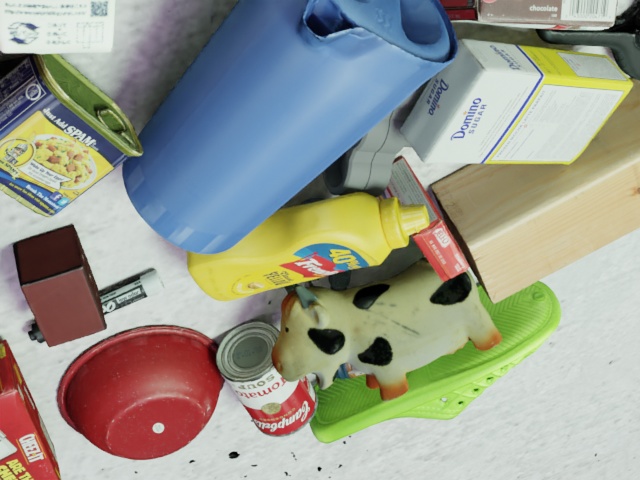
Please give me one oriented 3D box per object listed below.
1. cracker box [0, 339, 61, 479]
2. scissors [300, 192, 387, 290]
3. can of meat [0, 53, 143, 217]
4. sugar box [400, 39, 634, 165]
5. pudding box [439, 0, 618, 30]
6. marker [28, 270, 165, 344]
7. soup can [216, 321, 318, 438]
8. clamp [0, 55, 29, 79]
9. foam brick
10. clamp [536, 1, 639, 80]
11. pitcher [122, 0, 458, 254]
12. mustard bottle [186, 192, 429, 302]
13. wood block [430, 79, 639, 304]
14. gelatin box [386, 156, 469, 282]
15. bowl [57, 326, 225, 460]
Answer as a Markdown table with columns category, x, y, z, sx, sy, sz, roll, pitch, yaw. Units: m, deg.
| category | x | y | z | sx | sy | sz | roll | pitch | yaw |
| --- | --- | --- | --- | --- | --- | --- | --- | --- | --- |
| cracker box | -0.349 | 0.186 | 0.920 | 0.213 | 0.072 | 0.164 | -17 | 137 | -11 |
| scissors | 0.002 | 0.029 | 0.972 | 0.096 | 0.016 | 0.202 | 3 | 130 | -25 |
| can of meat | -0.185 | -0.071 | 0.722 | 0.084 | 0.057 | 0.102 | -37 | 141 | 9 |
| sugar box | 0.155 | -0.105 | 0.837 | 0.175 | 0.048 | 0.093 | 0 | 136 | -37 |
| pudding box | 0.147 | -0.176 | 0.784 | 0.113 | 0.090 | 0.039 | 0 | 102 | -18 |
| marker | -0.191 | 0.058 | 0.908 | 0.121 | 0.020 | 0.020 | -24 | 137 | -3 |
| soup can | -0.049 | 0.132 | 1.008 | 0.068 | 0.068 | 0.102 | -26 | 136 | 0 |
| clamp | -0.292 | -0.071 | 0.727 | 0.209 | 0.036 | 0.165 | 4 | 128 | -32 |
| foam brick | -0.208 | 0.038 | 0.857 | 0.051 | 0.053 | 0.078 | -18 | 136 | -9 |
| clamp | 0.270 | -0.186 | 0.875 | 0.171 | 0.039 | 0.120 | 16 | 133 | -34 |
| pitcher | -0.027 | -0.101 | 0.749 | 0.149 | 0.145 | 0.243 | 19 | 133 | -37 |
| mustard bottle | -0.006 | 0.002 | 0.866 | 0.192 | 0.058 | 0.096 | -14 | 157 | 15 |
| wood block | 0.217 | -0.043 | 0.950 | 0.206 | 0.090 | 0.090 | -28 | 136 | 2 |
| gelatin box | 0.089 | -0.018 | 0.914 | 0.030 | 0.089 | 0.073 | -31 | 136 | 6 |
| bowl | -0.158 | 0.154 | 0.989 | 0.162 | 0.055 | 0.162 | -13 | 136 | -13 |
